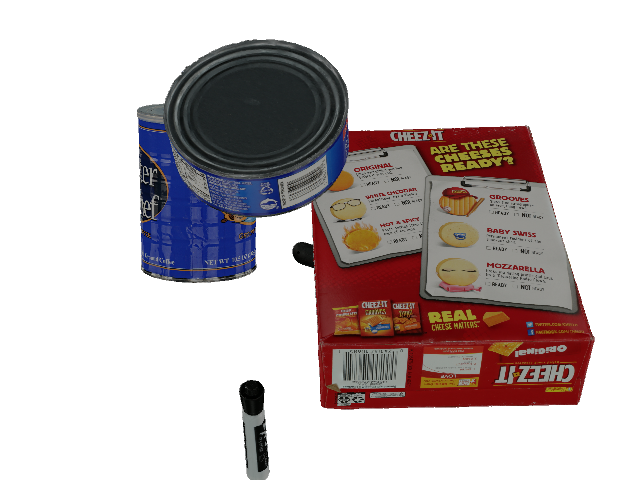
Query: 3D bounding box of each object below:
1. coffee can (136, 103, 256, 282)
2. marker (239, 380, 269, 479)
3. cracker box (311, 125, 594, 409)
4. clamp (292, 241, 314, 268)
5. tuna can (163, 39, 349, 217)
[{"bbox_3d":[-0.106,-0.044,0.926,0.103,0.140,0.103,1,14,0],"label":"coffee can"},{"bbox_3d":[-0.051,0.149,0.833,0.020,0.020,0.121,0,-44,0],"label":"marker"},{"bbox_3d":[0.076,0.013,0.717,0.164,0.072,0.213,-2,41,-1],"label":"cracker box"},{"bbox_3d":[0.080,0.042,1.228,0.164,0.036,0.210,-18,49,-37],"label":"clamp"},{"bbox_3d":[-0.029,-0.053,0.503,0.086,0.086,0.034,0,-36,4],"label":"tuna can"}]
